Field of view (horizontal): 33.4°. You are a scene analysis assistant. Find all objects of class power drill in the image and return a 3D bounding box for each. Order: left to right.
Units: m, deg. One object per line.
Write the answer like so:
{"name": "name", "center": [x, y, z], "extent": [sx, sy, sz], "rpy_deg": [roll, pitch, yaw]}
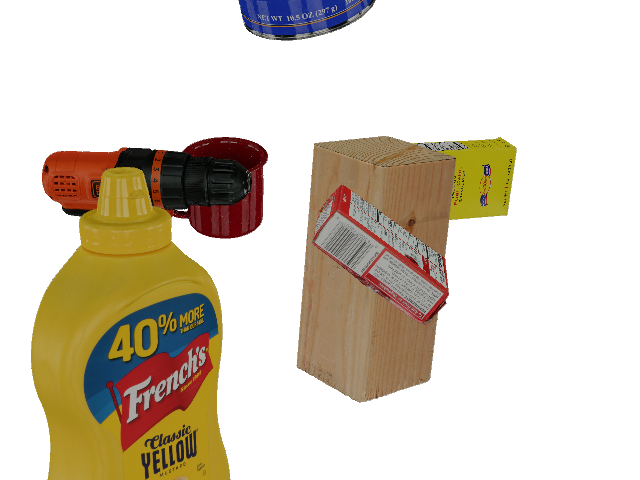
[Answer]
{"name": "power drill", "center": [-0.151, 0.006, 0.964], "extent": [0.184, 0.188, 0.057], "rpy_deg": [3, 26, 7]}

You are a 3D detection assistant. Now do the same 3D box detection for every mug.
{"name": "mug", "center": [-0.114, -0.053, 1.144], "extent": [0.117, 0.081, 0.093], "rpy_deg": [-11, 33, -19]}

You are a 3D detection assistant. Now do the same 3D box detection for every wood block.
{"name": "wood block", "center": [0.047, 0.022, 0.927], "extent": [0.090, 0.206, 0.090], "rpy_deg": [-10, 23, -40]}

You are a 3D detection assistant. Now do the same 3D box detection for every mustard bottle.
{"name": "mustard bottle", "center": [-0.087, 0.061, 0.497], "extent": [0.058, 0.192, 0.096], "rpy_deg": [14, 22, 41]}

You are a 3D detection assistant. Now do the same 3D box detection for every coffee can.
{"name": "coffee can", "center": [-0.022, -0.229, 0.757], "extent": [0.103, 0.140, 0.103], "rpy_deg": [-9, 37, 7]}

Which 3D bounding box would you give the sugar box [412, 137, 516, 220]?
{"name": "sugar box", "center": [0.148, -0.072, 1.297], "extent": [0.176, 0.093, 0.048], "rpy_deg": [-7, 25, -22]}

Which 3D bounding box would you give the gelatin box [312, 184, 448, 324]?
{"name": "gelatin box", "center": [0.038, 0.008, 0.674], "extent": [0.089, 0.030, 0.073], "rpy_deg": [36, 15, -7]}
